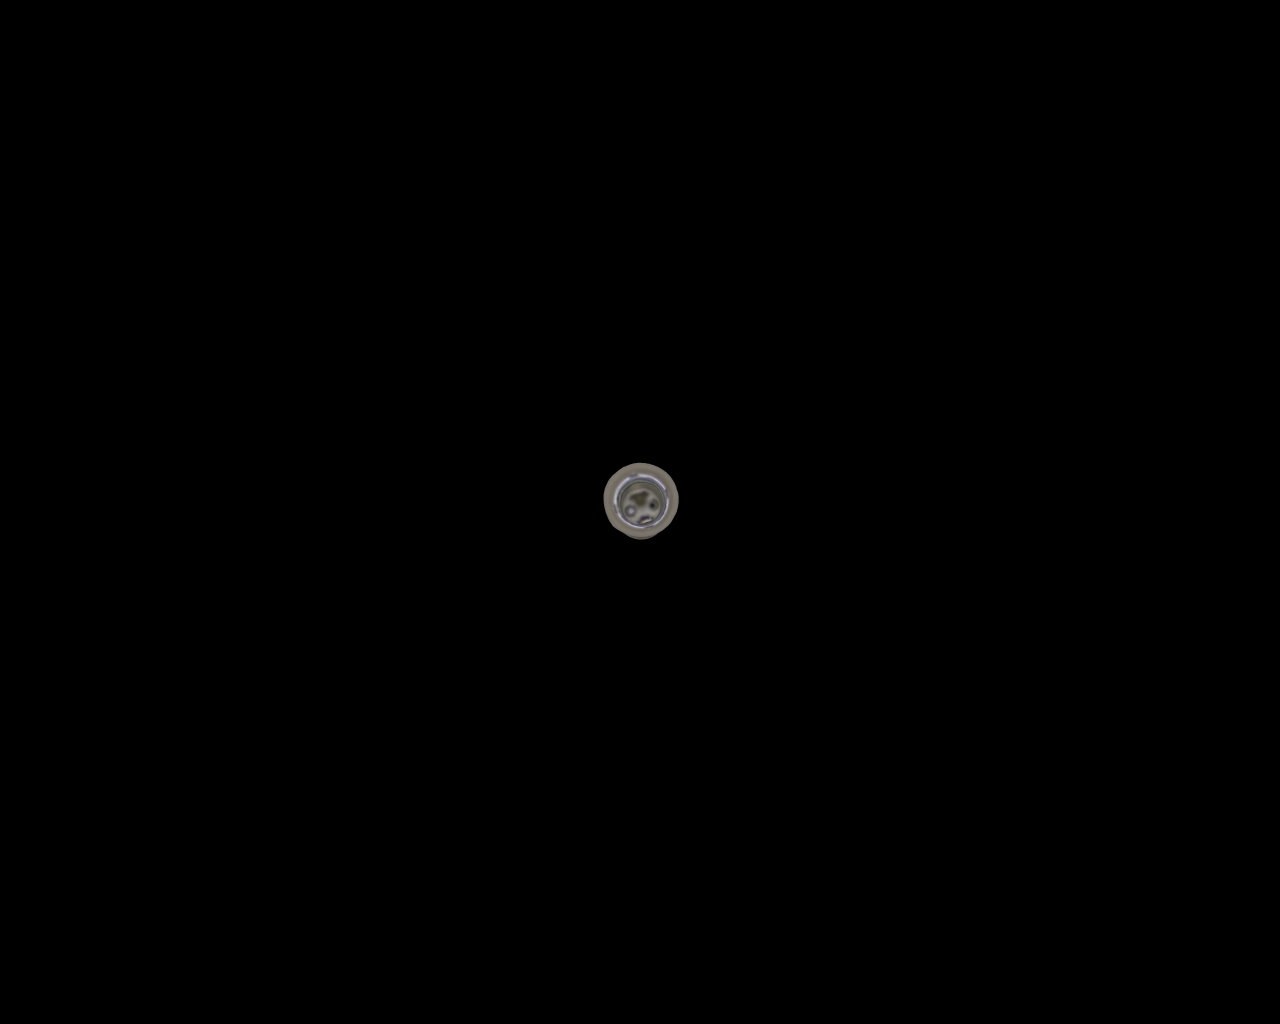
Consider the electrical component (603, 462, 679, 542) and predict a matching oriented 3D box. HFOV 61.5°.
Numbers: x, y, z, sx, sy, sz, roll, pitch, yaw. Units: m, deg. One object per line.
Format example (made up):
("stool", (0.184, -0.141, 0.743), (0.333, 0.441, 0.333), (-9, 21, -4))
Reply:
("electrical component", (0.001, -0.003, 0.650), (0.044, 0.044, 0.065), (0, -9, 0))
